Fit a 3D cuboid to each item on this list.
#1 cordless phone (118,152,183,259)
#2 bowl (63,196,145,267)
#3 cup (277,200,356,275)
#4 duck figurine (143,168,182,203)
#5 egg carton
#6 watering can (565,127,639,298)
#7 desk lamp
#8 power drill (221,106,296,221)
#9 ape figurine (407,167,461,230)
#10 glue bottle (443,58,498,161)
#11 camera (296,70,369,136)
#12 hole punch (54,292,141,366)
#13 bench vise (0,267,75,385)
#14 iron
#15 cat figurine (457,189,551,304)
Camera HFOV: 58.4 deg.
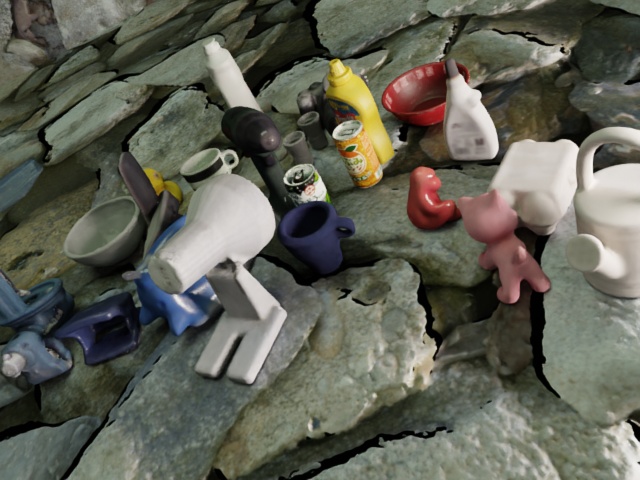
[{"bbox_3d":[-0.309,-0.052,1.009,0.094,0.185,0.147,-23,39,7],"label":"cordless phone"},{"bbox_3d":[-0.398,-0.004,1.097,0.167,0.075,0.167,-16,40,15],"label":"bowl"},{"bbox_3d":[0.008,0.003,0.831,0.117,0.095,0.092,-3,45,28],"label":"cup"},{"bbox_3d":[-0.336,-0.109,1.167,0.077,0.086,0.104,-41,40,-15],"label":"duck figurine"},{"bbox_3d":[0.289,-0.074,0.770,0.107,0.070,0.150,8,51,37],"label":"egg carton"},{"bbox_3d":[0.320,-0.030,0.602,0.100,0.195,0.173,0,46,31],"label":"watering can"},{"bbox_3d":[-0.128,0.048,0.767,0.117,0.214,0.203,-1,46,30],"label":"desk lamp"},{"bbox_3d":[-0.083,-0.128,0.939,0.076,0.209,0.228,-36,39,-9],"label":"power drill"},{"bbox_3d":[0.155,-0.065,0.821,0.076,0.092,0.077,-20,39,11],"label":"ape figurine"},{"bbox_3d":[0.216,-0.196,0.864,0.077,0.174,0.037,3,48,33],"label":"glue bottle"},{"bbox_3d":[0.024,-0.257,1.104,0.143,0.101,0.137,-16,40,16],"label":"camera"},{"bbox_3d":[-0.351,0.128,0.909,0.108,0.091,0.101,-22,39,7],"label":"hole punch"},{"bbox_3d":[-0.469,0.106,0.901,0.121,0.220,0.206,-35,39,-8],"label":"bench vise"},{"bbox_3d":[-0.194,0.017,0.899,0.118,0.142,0.259,8,51,36],"label":"iron"},{"bbox_3d":[0.219,-0.005,0.696,0.067,0.118,0.127,-25,39,4],"label":"cat figurine"}]
